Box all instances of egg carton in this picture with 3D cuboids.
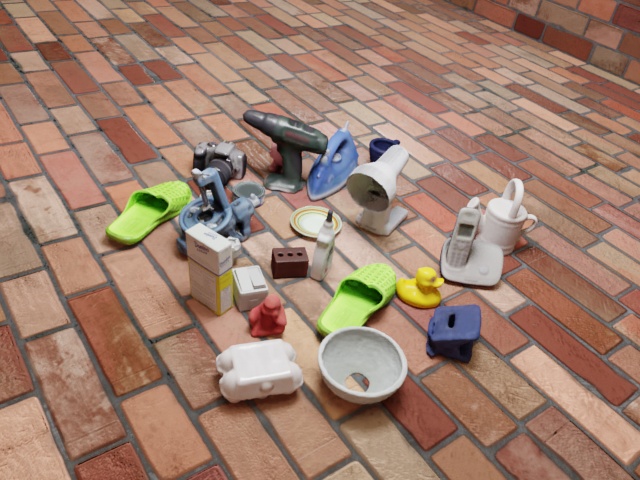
[{"bbox_3d":[-0.109,0.238,1.033,0.150,0.069,0.107,-6,40,-18],"label":"egg carton"}]

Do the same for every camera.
[{"bbox_3d":[-0.281,-0.204,1.539,0.143,0.101,0.137,13,38,5],"label":"camera"}]

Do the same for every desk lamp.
[{"bbox_3d":[0.152,-0.121,1.430,0.117,0.213,0.204,26,41,21],"label":"desk lamp"}]

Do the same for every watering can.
[{"bbox_3d":[0.459,-0.064,1.437,0.173,0.194,0.100,-4,40,-17],"label":"watering can"}]

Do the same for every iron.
[{"bbox_3d":[0.033,-0.227,1.600,0.118,0.141,0.259,18,38,11],"label":"iron"}]

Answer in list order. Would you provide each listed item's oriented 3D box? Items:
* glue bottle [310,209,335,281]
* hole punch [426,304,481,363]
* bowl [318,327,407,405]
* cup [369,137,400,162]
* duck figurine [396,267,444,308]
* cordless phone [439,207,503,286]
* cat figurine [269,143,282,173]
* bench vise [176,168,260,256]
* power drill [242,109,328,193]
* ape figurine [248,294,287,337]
[{"bbox_3d":[0.012,0.005,1.273,0.037,0.173,0.078,16,38,9],"label":"glue bottle"},{"bbox_3d":[0.272,0.182,1.168,0.101,0.091,0.109,14,38,7],"label":"hole punch"},{"bbox_3d":[0.074,0.244,1.060,0.167,0.075,0.167,6,38,-4],"label":"bowl"},{"bbox_3d":[0.192,-0.247,1.697,0.091,0.095,0.118,34,44,28],"label":"cup"},{"bbox_3d":[0.225,0.097,1.271,0.104,0.086,0.077,13,38,5],"label":"duck figurine"},{"bbox_3d":[0.362,0.014,1.325,0.147,0.185,0.094,7,38,-3],"label":"cordless phone"},{"bbox_3d":[-0.102,-0.252,1.624,0.067,0.118,0.128,17,38,11],"label":"cat figurine"},{"bbox_3d":[-0.235,-0.085,1.298,0.121,0.220,0.208,26,41,21],"label":"bench vise"},{"bbox_3d":[-0.098,-0.235,1.528,0.229,0.208,0.075,9,38,-1],"label":"power drill"},{"bbox_3d":[-0.099,0.145,1.136,0.077,0.092,0.076,26,41,21],"label":"ape figurine"}]
